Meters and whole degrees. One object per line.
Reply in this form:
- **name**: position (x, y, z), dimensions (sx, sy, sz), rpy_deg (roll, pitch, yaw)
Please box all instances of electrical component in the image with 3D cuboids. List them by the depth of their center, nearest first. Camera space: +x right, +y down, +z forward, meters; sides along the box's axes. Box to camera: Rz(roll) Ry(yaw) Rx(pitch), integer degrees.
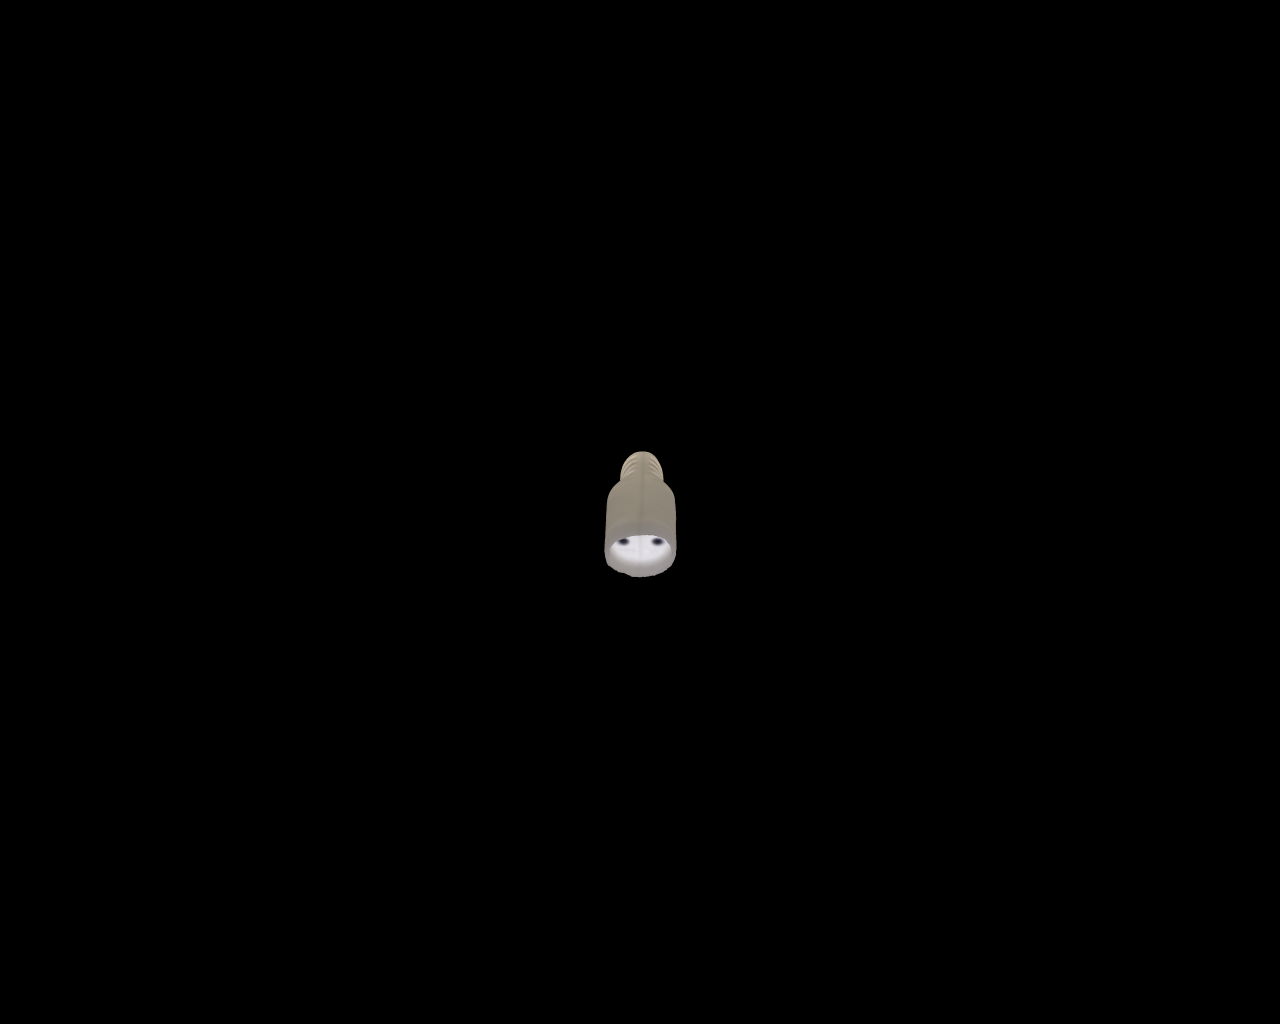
- **electrical component**: position (0.001, -0.003, 0.650), dimensions (0.043, 0.081, 0.043), rpy_deg (0, -43, 0)
